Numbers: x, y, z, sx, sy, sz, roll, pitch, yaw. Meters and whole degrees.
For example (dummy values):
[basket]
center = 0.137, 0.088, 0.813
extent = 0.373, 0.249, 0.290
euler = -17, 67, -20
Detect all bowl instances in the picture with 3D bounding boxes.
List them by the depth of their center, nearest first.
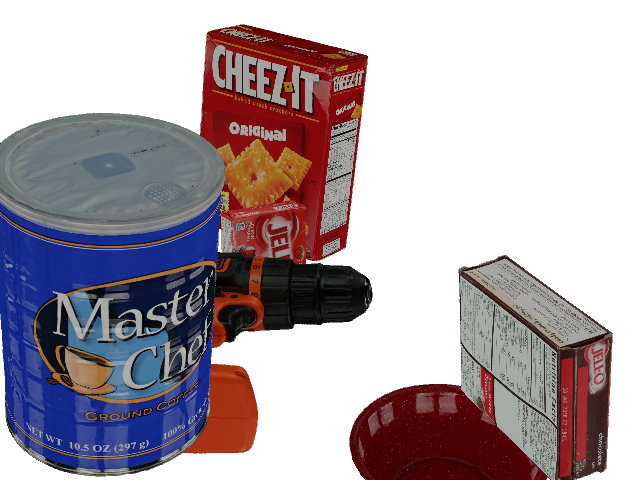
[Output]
[bowl]
center = 0.103, 0.186, 0.871
extent = 0.162, 0.055, 0.162
euler = 1, 30, -1

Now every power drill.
[power drill]
center = -0.063, 0.064, 0.688
extent = 0.184, 0.057, 0.187
euler = -2, 21, 8

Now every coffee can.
[coffee can]
center = -0.100, 0.024, 0.505
extent = 0.102, 0.140, 0.103
euler = 5, 31, -3

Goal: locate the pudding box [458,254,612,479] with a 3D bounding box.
[pudding box]
center = 0.122, 0.072, 0.618
extent = 0.039, 0.090, 0.114
euler = -13, 26, -20

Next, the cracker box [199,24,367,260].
[cracker box]
center = -0.046, -0.103, 1.119
extent = 0.164, 0.214, 0.071
euler = 20, 27, 29

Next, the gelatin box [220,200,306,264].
[gelatin box]
center = -0.050, 0.013, 0.949
extent = 0.073, 0.089, 0.030
euler = -10, 22, -28
